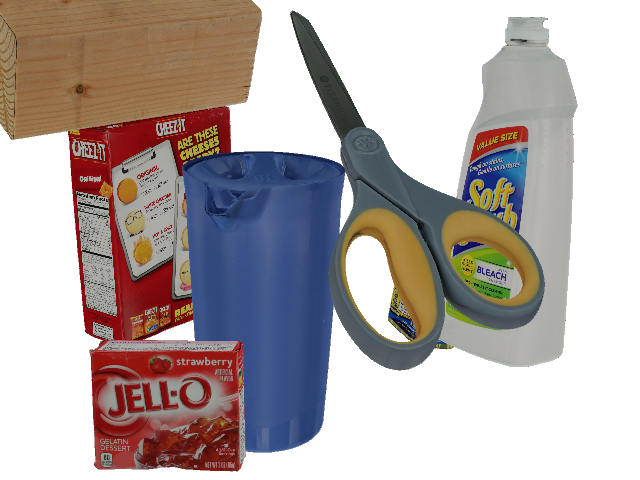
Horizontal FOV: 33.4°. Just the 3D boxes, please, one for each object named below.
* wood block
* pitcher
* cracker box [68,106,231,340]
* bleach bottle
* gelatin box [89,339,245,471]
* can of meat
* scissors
[{"bbox_3d":[-0.161,-0.155,0.855,0.205,0.091,0.090,-14,44,-32],"label":"wood block"},{"bbox_3d":[-0.044,0.047,0.912,0.149,0.243,0.145,-6,18,-22],"label":"pitcher"},{"bbox_3d":[-0.165,-0.021,1.071,0.072,0.214,0.163,10,20,37],"label":"cracker box"},{"bbox_3d":[0.141,-0.039,0.797,0.067,0.251,0.103,-8,16,-35],"label":"bleach bottle"},{"bbox_3d":[-0.090,0.097,0.632,0.089,0.073,0.030,0,9,4],"label":"gelatin box"},{"bbox_3d":[0.114,0.060,1.137,0.057,0.084,0.102,6,14,-19],"label":"can of meat"},{"bbox_3d":[0.038,-0.031,0.464,0.096,0.202,0.016,3,-40,-9],"label":"scissors"}]
